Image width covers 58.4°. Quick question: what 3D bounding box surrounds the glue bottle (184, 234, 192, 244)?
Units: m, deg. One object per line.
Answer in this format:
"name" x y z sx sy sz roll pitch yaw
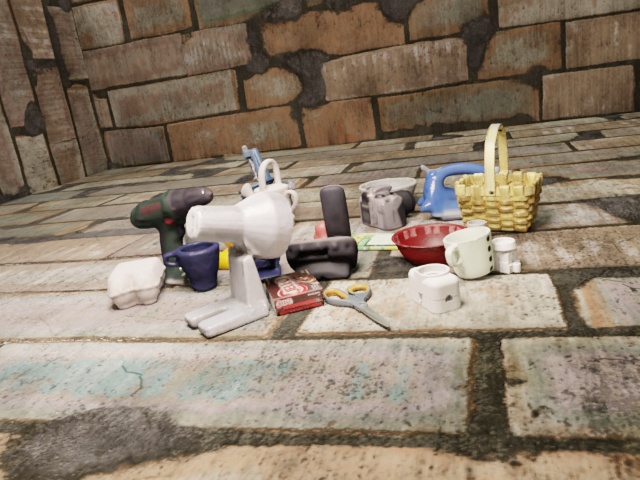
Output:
"glue bottle" -0.299 -0.020 1.333 0.037 0.173 0.078 -10 16 -6

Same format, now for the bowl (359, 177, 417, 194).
"bowl" 0.198 -0.128 1.647 0.167 0.075 0.167 -7 16 2

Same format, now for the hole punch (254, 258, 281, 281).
"hole punch" -0.138 0.036 1.207 0.108 0.091 0.101 -9 16 -4

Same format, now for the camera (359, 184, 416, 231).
"camera" 0.185 -0.095 1.488 0.137 0.101 0.142 -14 17 -21

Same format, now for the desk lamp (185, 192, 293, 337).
"desk lamp" -0.143 0.031 1.000 0.204 0.214 0.117 -19 19 -35

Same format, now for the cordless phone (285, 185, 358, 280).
"cordless phone" -0.002 -0.017 1.151 0.147 0.185 0.094 -7 16 3

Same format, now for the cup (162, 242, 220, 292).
"cup" -0.258 0.059 1.178 0.118 0.095 0.091 -10 16 -7

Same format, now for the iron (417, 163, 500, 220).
"iron" 0.377 -0.135 1.459 0.258 0.141 0.118 -7 16 5

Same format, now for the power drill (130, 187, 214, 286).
"power drill" -0.305 -0.011 1.237 0.228 0.208 0.076 1 18 29

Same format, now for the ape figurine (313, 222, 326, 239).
"ape figurine" 0.011 0.004 1.241 0.078 0.092 0.075 -19 19 -33

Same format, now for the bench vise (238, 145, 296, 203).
"bench vise" -0.165 -0.189 1.773 0.207 0.220 0.122 -3 17 16

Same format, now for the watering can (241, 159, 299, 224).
"watering can" -0.141 -0.127 1.589 0.172 0.194 0.101 -5 16 9

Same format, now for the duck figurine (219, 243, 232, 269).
"duck figurine" -0.204 0.015 1.322 0.077 0.086 0.105 3 19 35

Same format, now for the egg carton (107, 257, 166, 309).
"egg carton" -0.378 0.086 1.189 0.107 0.069 0.150 -10 16 -7
